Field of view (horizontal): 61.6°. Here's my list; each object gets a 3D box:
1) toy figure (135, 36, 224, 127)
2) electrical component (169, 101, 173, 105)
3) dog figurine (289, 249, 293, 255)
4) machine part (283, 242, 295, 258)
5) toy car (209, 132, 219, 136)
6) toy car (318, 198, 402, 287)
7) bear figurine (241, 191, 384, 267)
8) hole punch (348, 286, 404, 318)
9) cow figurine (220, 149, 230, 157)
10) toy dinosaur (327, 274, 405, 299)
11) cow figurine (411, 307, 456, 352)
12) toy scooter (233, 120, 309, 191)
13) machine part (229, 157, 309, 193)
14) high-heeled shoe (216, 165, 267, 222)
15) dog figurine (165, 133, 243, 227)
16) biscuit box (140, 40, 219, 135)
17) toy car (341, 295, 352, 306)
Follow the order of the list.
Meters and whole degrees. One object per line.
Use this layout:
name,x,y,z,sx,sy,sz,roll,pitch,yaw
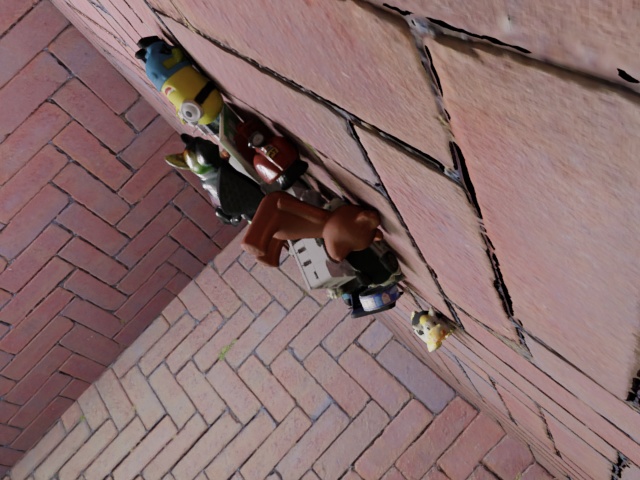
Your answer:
toy figure,-0.253,-0.289,0.977,0.180,0.089,0.082,52,173,-5
electrical component,-0.309,-0.326,1.195,0.021,0.063,0.094,41,176,20
dog figurine,-0.028,-0.010,1.426,0.190,0.121,0.172,31,-154,-56
machine part,-0.052,0.030,1.561,0.179,0.056,0.179,43,174,6
toy car,-0.217,-0.247,1.195,0.202,0.053,0.089,44,-178,-18
toy car,0.067,0.011,0.959,0.201,0.073,0.056,45,-151,-24
bear figurine,-0.005,-0.006,0.854,0.196,0.132,0.120,18,167,12
hole punch,0.117,0.120,1.261,0.116,0.142,0.092,-21,-89,-79
cow figurine,-0.207,-0.172,1.331,0.195,0.085,0.127,13,163,46
toy dinosaur,-0.002,-0.010,1.180,0.405,0.131,0.192,46,165,25
cow figurine,0.238,0.185,1.167,0.098,0.068,0.167,48,176,17
toy scooter,-0.090,-0.150,0.906,0.135,0.075,0.184,46,179,-12
machine part,-0.105,-0.134,1.128,0.243,0.079,0.079,42,175,6
high-heeled shoe,-0.149,-0.101,1.031,0.248,0.086,0.145,71,178,-56
dog figurine,-0.242,-0.140,1.213,0.219,0.108,0.191,34,149,-14
biscuit box,-0.264,-0.300,1.077,0.202,0.059,0.063,46,174,-20
toy car,0.075,0.083,1.350,0.161,0.103,0.109,58,179,-31
